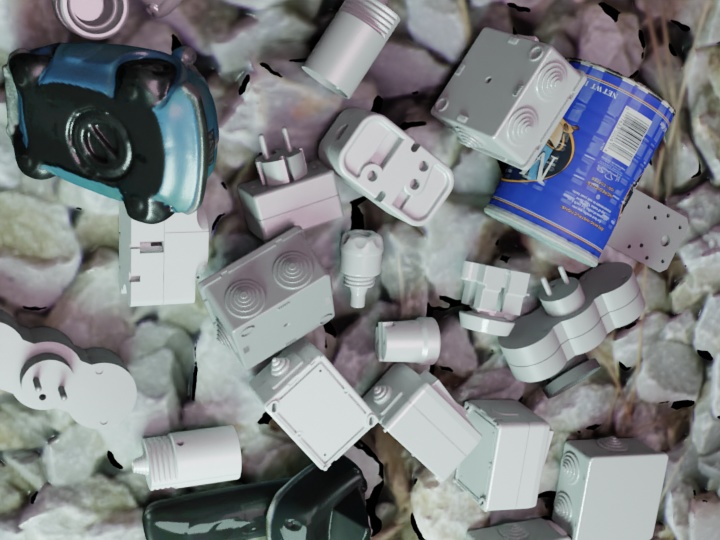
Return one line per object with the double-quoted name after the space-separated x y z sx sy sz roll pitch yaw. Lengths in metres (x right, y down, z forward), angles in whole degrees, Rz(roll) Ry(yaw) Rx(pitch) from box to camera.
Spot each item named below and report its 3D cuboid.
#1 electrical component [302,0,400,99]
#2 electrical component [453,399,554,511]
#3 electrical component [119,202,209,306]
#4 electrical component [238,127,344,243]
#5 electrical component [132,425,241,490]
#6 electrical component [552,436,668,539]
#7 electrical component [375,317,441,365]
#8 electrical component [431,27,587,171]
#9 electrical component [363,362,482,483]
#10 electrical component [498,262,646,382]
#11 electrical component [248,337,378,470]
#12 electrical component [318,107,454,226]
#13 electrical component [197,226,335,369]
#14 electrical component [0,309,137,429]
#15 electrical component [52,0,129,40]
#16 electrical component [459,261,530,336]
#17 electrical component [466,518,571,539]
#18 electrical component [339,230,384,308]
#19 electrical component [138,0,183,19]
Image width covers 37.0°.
-0.004 -0.175 0.812 0.043 0.043 0.081 33 90 -27 "electrical component"
0.127 0.168 0.951 0.061 0.062 0.096 2 104 -23 "electrical component"
-0.145 -0.023 0.792 0.056 0.050 0.089 -3 106 -22 "electrical component"
-0.057 -0.070 0.817 0.066 0.047 0.076 -20 111 -16 "electrical component"
-0.138 0.149 0.846 0.081 0.043 0.043 -5 106 -21 "electrical component"
0.233 0.206 1.013 0.100 0.048 0.099 2 104 -23 "electrical component"
0.039 0.059 0.898 0.046 0.040 0.040 0 104 -17 "electrical component"
0.113 -0.137 0.841 0.048 0.100 0.099 32 91 -40 "electrical component"
0.049 0.120 0.906 0.061 0.062 0.096 -47 116 -4 "electrical component"
0.180 0.031 0.940 0.138 0.052 0.073 -32 114 -11 "electrical component"
-0.043 0.100 0.862 0.062 0.061 0.096 -42 116 -7 "electrical component"
0.018 -0.082 0.838 0.095 0.059 0.053 35 90 -27 "electrical component"
-0.067 0.024 0.812 0.100 0.048 0.099 -31 159 -12 "electrical component"
-0.226 0.076 0.773 0.138 0.074 0.052 25 94 -26 "electrical component"
-0.184 -0.180 0.729 0.045 0.055 0.045 -6 107 -21 "electrical component"
0.111 0.025 0.915 0.066 0.048 0.055 10 93 -25 "electrical component"
0.143 0.283 0.997 0.100 0.048 0.099 -4 106 -21 "electrical component"
0.000 0.000 0.867 0.035 0.035 0.061 -3 108 -22 "electrical component"
-0.147 -0.209 0.743 0.062 0.048 0.048 37 89 -20 "electrical component"
